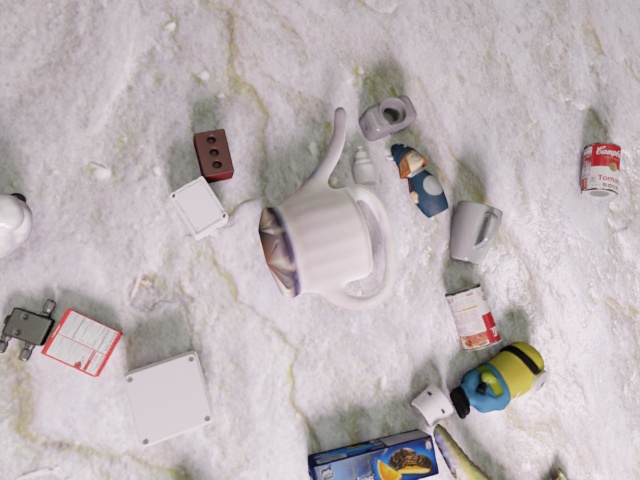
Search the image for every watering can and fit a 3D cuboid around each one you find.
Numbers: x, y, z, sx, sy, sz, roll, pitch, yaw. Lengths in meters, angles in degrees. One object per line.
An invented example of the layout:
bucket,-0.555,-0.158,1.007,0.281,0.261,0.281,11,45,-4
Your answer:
watering can,0.003,-0.043,0.863,0.225,0.103,0.350,-15,83,-17

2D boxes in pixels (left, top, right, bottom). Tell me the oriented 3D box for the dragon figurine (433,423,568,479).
dragon figurine,0.340,0.468,0.852,0.244,0.121,0.412,-13,83,-33

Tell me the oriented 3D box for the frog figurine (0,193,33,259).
frog figurine,-0.486,-0.030,0.715,0.137,0.158,0.123,-4,82,-14
